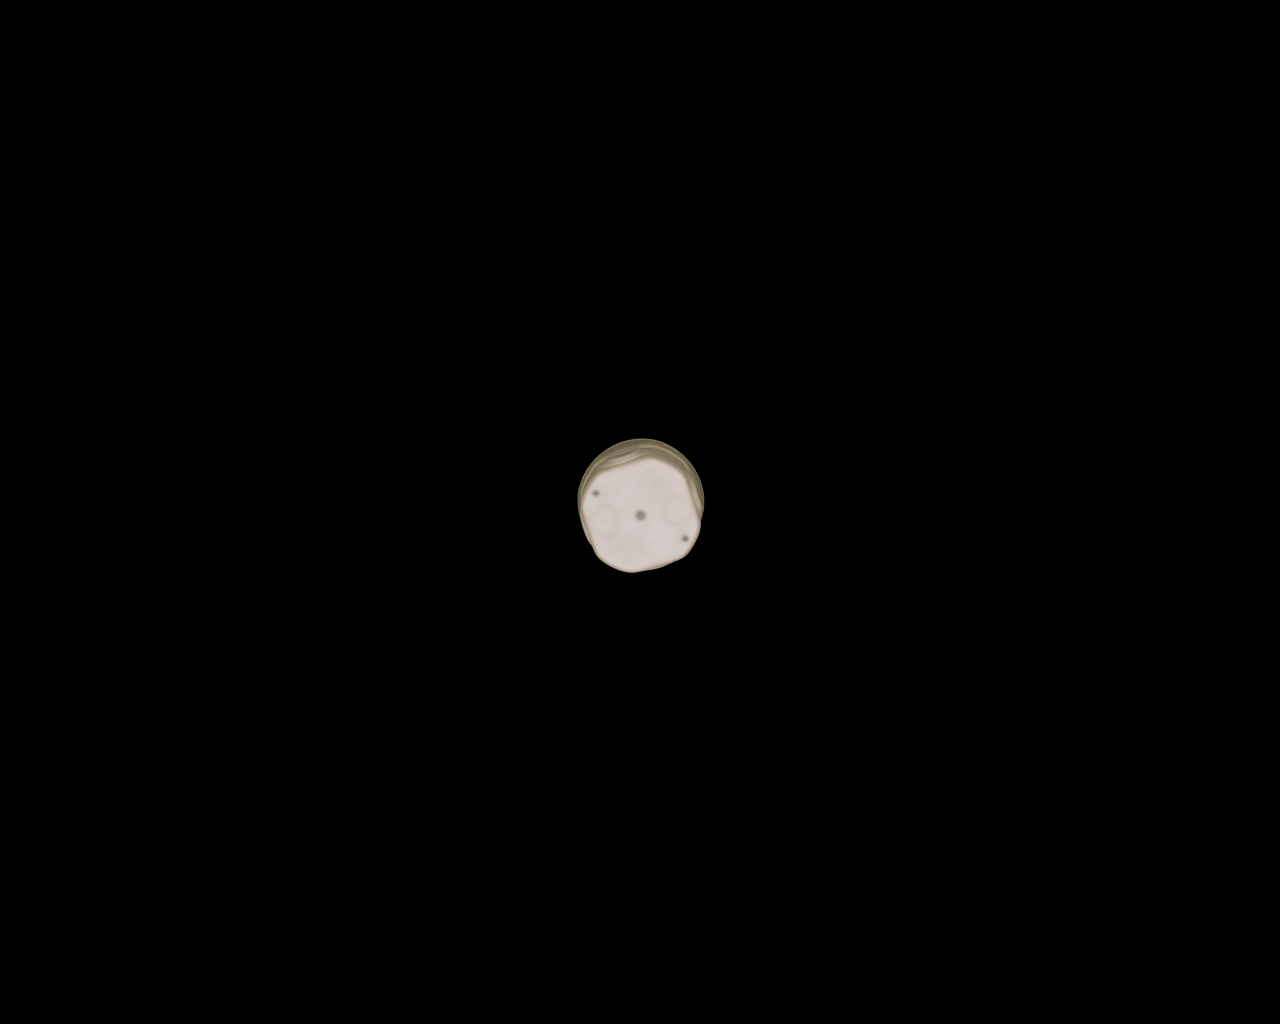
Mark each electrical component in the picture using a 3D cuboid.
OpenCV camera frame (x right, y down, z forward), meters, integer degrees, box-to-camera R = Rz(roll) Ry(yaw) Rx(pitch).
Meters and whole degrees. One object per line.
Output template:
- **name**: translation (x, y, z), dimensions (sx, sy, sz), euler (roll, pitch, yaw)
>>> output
- **electrical component**: translation (0.001, -0.003, 0.650), dimensions (0.080, 0.080, 0.051), euler (0, 12, 0)
